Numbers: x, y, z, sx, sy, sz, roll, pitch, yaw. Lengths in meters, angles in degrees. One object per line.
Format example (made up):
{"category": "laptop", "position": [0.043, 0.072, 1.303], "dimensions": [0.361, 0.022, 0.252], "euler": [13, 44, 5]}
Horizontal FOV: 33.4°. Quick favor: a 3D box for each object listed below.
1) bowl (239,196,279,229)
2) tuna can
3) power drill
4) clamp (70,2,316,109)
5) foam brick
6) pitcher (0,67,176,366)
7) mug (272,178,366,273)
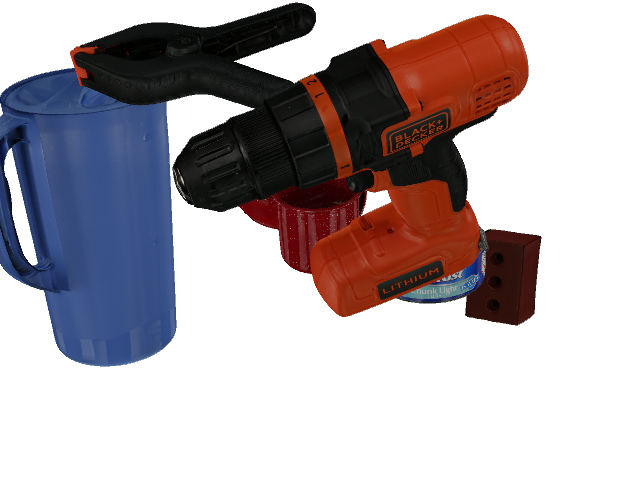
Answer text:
{"category": "bowl", "position": [-0.042, -0.056, 1.304], "dimensions": [0.162, 0.055, 0.162], "euler": [5, 26, -3]}
{"category": "tuna can", "position": [0.080, 0.013, 0.793], "dimensions": [0.086, 0.034, 0.086], "euler": [-3, 27, 1]}
{"category": "power drill", "position": [0.022, -0.027, 0.583], "dimensions": [0.184, 0.057, 0.187], "euler": [-21, -28, -5]}
{"category": "clamp", "position": [-0.082, -0.130, 0.738], "dimensions": [0.171, 0.039, 0.120], "euler": [6, 37, 11]}
{"category": "foam brick", "position": [0.169, 0.033, 0.985], "dimensions": [0.053, 0.078, 0.051], "euler": [9, 15, 27]}
{"category": "pitcher", "position": [-0.194, -0.016, 0.901], "dimensions": [0.149, 0.243, 0.145], "euler": [-4, 25, -5]}
{"category": "mug", "position": [0.006, -0.025, 1.090], "dimensions": [0.093, 0.081, 0.117], "euler": [22, 40, 34]}
